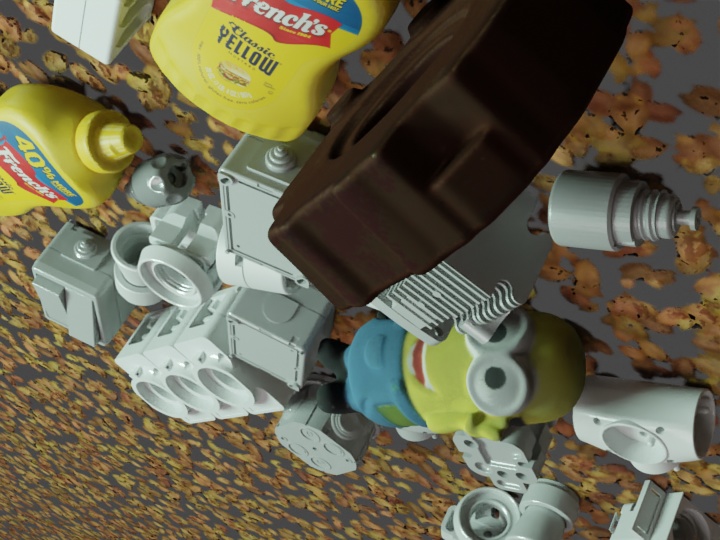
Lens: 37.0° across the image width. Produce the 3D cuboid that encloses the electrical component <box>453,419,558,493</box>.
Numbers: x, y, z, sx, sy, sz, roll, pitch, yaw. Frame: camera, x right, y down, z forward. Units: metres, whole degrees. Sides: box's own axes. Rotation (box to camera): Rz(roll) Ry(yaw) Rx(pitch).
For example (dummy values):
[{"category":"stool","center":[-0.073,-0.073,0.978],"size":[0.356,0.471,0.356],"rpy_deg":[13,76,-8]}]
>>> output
[{"category":"electrical component","center":[0.103,0.108,0.743],"size":[0.058,0.057,0.078],"rpy_deg":[4,139,35]}]

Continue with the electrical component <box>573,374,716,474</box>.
[{"category":"electrical component","center":[0.185,0.104,0.684],"size":[0.077,0.044,0.079],"rpy_deg":[4,140,35]}]

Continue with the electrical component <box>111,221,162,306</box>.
[{"category":"electrical component","center":[-0.165,-0.004,0.816],"size":[0.045,0.045,0.055],"rpy_deg":[25,148,7]}]

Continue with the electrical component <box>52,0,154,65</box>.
[{"category":"electrical component","center":[-0.150,-0.167,0.575],"size":[0.076,0.047,0.083],"rpy_deg":[32,148,-3]}]

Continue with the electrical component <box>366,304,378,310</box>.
[{"category":"electrical component","center":[0.000,0.000,0.693],"size":[0.078,0.040,0.040],"rpy_deg":[20,147,16]}]

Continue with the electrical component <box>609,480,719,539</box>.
[{"category":"electrical component","center":[0.221,0.194,0.783],"size":[0.081,0.042,0.064],"rpy_deg":[41,148,-15]}]

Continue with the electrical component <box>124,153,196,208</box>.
[{"category":"electrical component","center":[-0.140,-0.059,0.730],"size":[0.061,0.035,0.035],"rpy_deg":[-8,132,48]}]

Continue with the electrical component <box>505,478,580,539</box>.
[{"category":"electrical component","center":[0.143,0.197,0.836],"size":[0.045,0.055,0.045],"rpy_deg":[21,147,14]}]

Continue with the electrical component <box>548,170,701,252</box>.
[{"category":"electrical component","center":[0.132,-0.029,0.546],"size":[0.078,0.040,0.040],"rpy_deg":[7,141,32]}]

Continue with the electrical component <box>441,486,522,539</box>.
[{"category":"electrical component","center":[0.106,0.214,0.889],"size":[0.078,0.058,0.057],"rpy_deg":[19,149,17]}]

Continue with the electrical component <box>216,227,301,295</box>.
[{"category":"electrical component","center":[-0.061,-0.013,0.713],"size":[0.047,0.055,0.055],"rpy_deg":[13,144,19]}]

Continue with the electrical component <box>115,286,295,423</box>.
[{"category":"electrical component","center":[-0.123,0.075,0.876],"size":[0.089,0.061,0.150],"rpy_deg":[45,145,-23]}]

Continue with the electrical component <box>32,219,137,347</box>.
[{"category":"electrical component","center":[-0.222,0.011,0.867],"size":[0.062,0.061,0.096],"rpy_deg":[25,148,9]}]

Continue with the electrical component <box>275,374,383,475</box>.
[{"category":"electrical component","center":[-0.025,0.126,0.877],"size":[0.080,0.051,0.080],"rpy_deg":[21,147,14]}]

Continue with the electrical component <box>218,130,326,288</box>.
[{"category":"electrical component","center":[-0.042,-0.047,0.641],"size":[0.062,0.061,0.096],"rpy_deg":[23,147,12]}]

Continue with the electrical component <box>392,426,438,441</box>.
[{"category":"electrical component","center":[0.039,0.101,0.798],"size":[0.077,0.043,0.079],"rpy_deg":[10,144,28]}]

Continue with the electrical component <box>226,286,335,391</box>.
[{"category":"electrical component","center":[-0.055,0.039,0.778],"size":[0.062,0.061,0.096],"rpy_deg":[26,156,7]}]

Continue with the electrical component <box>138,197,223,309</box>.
[{"category":"electrical component","center":[-0.120,-0.010,0.759],"size":[0.078,0.057,0.058],"rpy_deg":[21,147,15]}]
